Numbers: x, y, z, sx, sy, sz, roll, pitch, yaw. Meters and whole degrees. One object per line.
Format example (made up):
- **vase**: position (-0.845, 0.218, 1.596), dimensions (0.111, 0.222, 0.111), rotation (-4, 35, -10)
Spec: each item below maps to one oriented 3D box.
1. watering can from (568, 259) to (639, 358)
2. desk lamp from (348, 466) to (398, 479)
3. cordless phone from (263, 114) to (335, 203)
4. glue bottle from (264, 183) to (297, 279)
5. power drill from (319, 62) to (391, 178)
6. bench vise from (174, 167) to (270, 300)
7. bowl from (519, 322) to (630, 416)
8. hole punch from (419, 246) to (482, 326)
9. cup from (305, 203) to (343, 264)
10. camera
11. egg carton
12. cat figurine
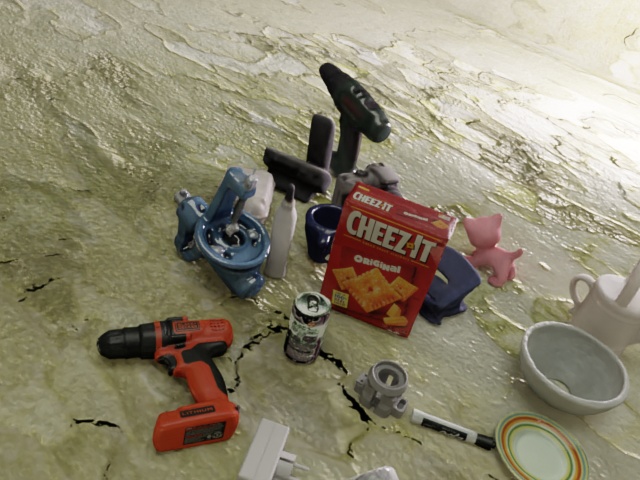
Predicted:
- **watering can**: position (0.514, 0.107, 0.965), dimensions (0.172, 0.194, 0.101), rotation (20, 37, 8)
- **desk lamp**: position (0.051, 0.321, 0.521), dimensions (0.118, 0.213, 0.202), rotation (-7, 42, -25)
- **cordless phone**: position (-0.038, -0.185, 1.166), dimensions (0.147, 0.185, 0.094), rotation (23, 38, 11)
- **glue bottle**: position (-0.061, -0.021, 0.957), dimensions (0.037, 0.173, 0.078), rotation (11, 37, -4)
- **power drill**: position (0.055, -0.252, 1.263), dimensions (0.076, 0.208, 0.229), rotation (-19, 48, -36)
- **bench vise**: position (-0.165, -0.033, 0.898), dimensions (0.207, 0.220, 0.122), rotation (25, 38, 14)
- **bowl**: position (0.380, 0.210, 0.887), dimensions (0.167, 0.075, 0.167), rotation (9, 37, -7)
- **hole punch**: position (0.208, 0.076, 0.990), dimensions (0.101, 0.091, 0.108), rotation (-13, 45, -31)
- **cup**: position (0.009, 0.004, 1.013), dimensions (0.091, 0.095, 0.118), rotation (16, 37, 2)
- **camera**: position (0.118, -0.086, 1.160), dimensions (0.143, 0.101, 0.136), rotation (-9, 43, -28)
- **egg carton**: position (-0.144, -0.085, 1.097), dimensions (0.107, 0.069, 0.150), rotation (11, 37, -5)
- **cat figurine**: position (0.328, 0.007, 1.095), dimensions (0.127, 0.118, 0.067), rotation (37, 43, 28)
